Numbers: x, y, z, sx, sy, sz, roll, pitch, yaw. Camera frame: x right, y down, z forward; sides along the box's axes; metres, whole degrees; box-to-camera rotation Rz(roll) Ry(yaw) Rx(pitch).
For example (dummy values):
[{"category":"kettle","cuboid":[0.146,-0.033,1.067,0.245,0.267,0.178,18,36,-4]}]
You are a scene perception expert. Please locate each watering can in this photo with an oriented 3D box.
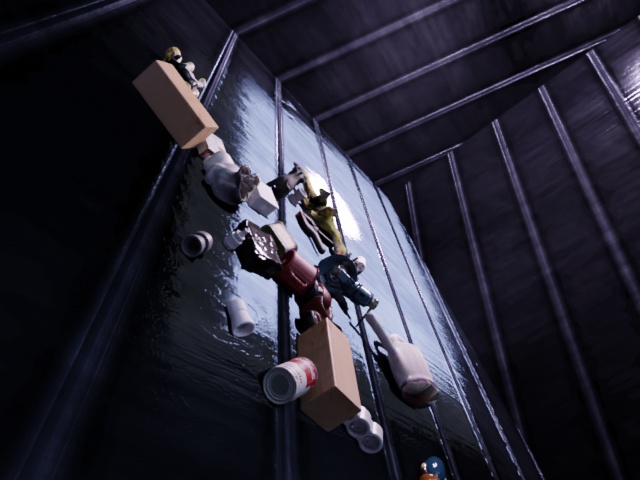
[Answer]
[{"category":"watering can","cuboid":[0.248,0.367,1.537,0.342,0.103,0.229,43,18,-37]}]

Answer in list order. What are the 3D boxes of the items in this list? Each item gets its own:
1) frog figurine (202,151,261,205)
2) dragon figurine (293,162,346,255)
[{"category":"frog figurine","cuboid":[-0.246,-0.160,1.307,0.160,0.121,0.138,21,12,23]},{"category":"dragon figurine","cuboid":[0.006,-0.096,1.915,0.238,0.122,0.419,63,4,-52]}]
